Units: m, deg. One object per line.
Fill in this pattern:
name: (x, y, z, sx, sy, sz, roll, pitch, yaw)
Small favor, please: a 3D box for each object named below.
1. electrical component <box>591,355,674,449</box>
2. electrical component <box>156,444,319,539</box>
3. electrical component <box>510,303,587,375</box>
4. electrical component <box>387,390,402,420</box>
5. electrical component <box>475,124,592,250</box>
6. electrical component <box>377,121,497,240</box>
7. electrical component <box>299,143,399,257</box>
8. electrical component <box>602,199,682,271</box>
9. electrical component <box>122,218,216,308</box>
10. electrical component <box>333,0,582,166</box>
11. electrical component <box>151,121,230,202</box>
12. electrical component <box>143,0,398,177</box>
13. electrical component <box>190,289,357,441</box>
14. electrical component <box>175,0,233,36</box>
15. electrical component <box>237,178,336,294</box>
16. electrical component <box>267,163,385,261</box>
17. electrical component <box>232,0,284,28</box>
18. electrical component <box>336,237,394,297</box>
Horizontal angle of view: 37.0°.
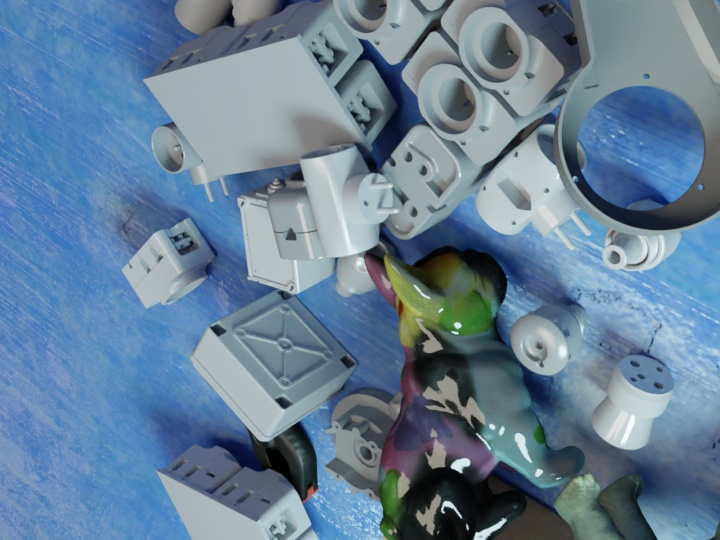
electrical component: (0.198, 0.095, 0.779, 0.045, 0.045, 0.055, 35, 131, 25)
electrical component: (-0.121, 0.256, 1.124, 0.186, 0.060, 0.105, 11, 129, 48)
electrical component: (0.144, 0.045, 0.789, 0.048, 0.062, 0.048, 21, 125, 34)
electrical component: (0.055, 0.130, 0.937, 0.061, 0.035, 0.035, 42, 134, 15)
electrical component: (0.132, -0.050, 0.763, 0.079, 0.043, 0.077, 51, 136, 10)
electrical component: (0.056, -0.073, 0.809, 0.053, 0.059, 0.095, 51, 136, 11)
electrical component: (-0.003, -0.052, 0.796, 0.079, 0.044, 0.077, 1, 111, 45)
electrical component: (0.184, -0.019, 0.717, 0.043, 0.062, 0.043, 21, 125, 34)
electrical component: (-0.191, -0.003, 1.083, 0.055, 0.050, 0.089, 56, 137, 5)
electrical component: (0.063, -0.177, 0.747, 0.186, 0.060, 0.105, 51, 136, 10)
electrical component: (-0.138, -0.101, 0.962, 0.043, 0.077, 0.079, -3, 109, 44)
electrical component: (-0.072, -0.143, 0.864, 0.186, 0.060, 0.105, -3, 132, 44)
electrical component: (-0.079, 0.084, 0.983, 0.108, 0.109, 0.056, 46, 132, 15)
electrical component: (-0.120, -0.239, 0.897, 0.043, 0.043, 0.081, 51, 136, 10)
electrical component: (-0.061, -0.037, 0.936, 0.062, 0.061, 0.096, 16, 121, 37)
electrical component: (-0.027, -0.052, 0.871, 0.054, 0.095, 0.059, 3, 113, 42)
electrical component: (-0.085, -0.215, 0.879, 0.040, 0.040, 0.078, 42, 134, 18)
electrical component: (0.000, 0.000, 0.913, 0.043, 0.043, 0.062, 50, 137, 10)
